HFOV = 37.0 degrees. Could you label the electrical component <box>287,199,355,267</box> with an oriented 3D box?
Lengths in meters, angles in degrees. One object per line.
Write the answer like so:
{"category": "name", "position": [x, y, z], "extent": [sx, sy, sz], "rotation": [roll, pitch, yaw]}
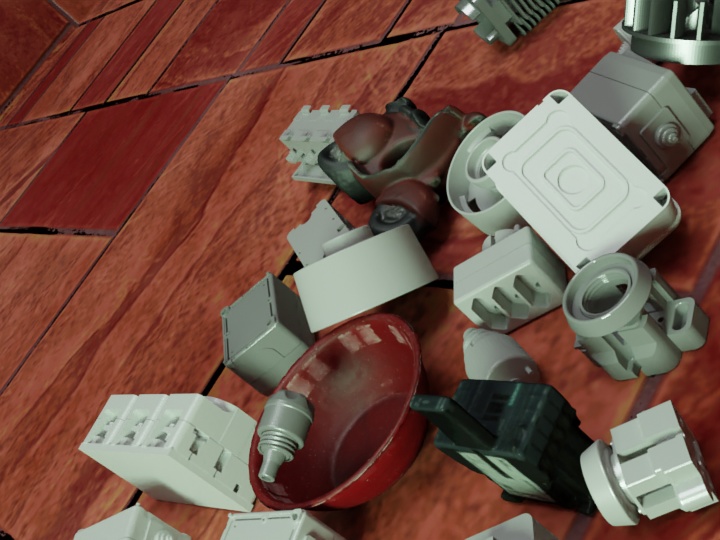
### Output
{"category": "electrical component", "position": [-0.019, -0.014, 0.939], "extent": [0.050, 0.056, 0.089], "rotation": [-45, 29, 5]}

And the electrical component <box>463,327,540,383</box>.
{"category": "electrical component", "position": [0.089, 0.060, 0.716], "extent": [0.040, 0.040, 0.078], "rotation": [-45, 28, 5]}

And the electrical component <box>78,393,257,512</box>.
{"category": "electrical component", "position": [-0.149, 0.145, 0.884], "extent": [0.150, 0.089, 0.061], "rotation": [-8, 47, 49]}

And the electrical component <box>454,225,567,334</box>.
{"category": "electrical component", "position": [0.106, -0.003, 0.764], "extent": [0.066, 0.047, 0.076], "rotation": [-31, 33, 28]}

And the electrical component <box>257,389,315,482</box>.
{"category": "electrical component", "position": [-0.054, 0.114, 0.733], "extent": [0.035, 0.035, 0.061], "rotation": [-17, 44, 44]}

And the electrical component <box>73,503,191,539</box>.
{"category": "electrical component", "position": [-0.182, 0.233, 0.848], "extent": [0.096, 0.062, 0.061], "rotation": [-29, 34, 31]}

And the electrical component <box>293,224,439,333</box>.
{"category": "electrical component", "position": [0.000, 0.000, 0.836], "extent": [0.108, 0.060, 0.108], "rotation": [-23, -1, -1]}

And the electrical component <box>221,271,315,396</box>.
{"category": "electrical component", "position": [-0.077, 0.053, 0.930], "extent": [0.062, 0.061, 0.096], "rotation": [-39, 29, 15]}

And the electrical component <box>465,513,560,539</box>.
{"category": "electrical component", "position": [0.083, 0.180, 0.559], "extent": [0.050, 0.056, 0.089], "rotation": [-32, 32, 27]}

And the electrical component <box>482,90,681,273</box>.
{"category": "electrical component", "position": [0.146, -0.052, 0.708], "extent": [0.078, 0.057, 0.113], "rotation": [-43, 65, 8]}

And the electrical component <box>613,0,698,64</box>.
{"category": "electrical component", "position": [0.232, -0.191, 0.830], "extent": [0.081, 0.043, 0.043], "rotation": [-42, 29, 11]}

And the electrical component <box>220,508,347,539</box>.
{"category": "electrical component", "position": [-0.049, 0.199, 0.709], "extent": [0.096, 0.061, 0.061], "rotation": [-16, 42, 44]}

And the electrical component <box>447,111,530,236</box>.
{"category": "electrical component", "position": [0.118, -0.074, 0.845], "extent": [0.099, 0.064, 0.099], "rotation": [-32, 44, 37]}

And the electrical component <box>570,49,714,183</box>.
{"category": "electrical component", "position": [0.200, -0.110, 0.754], "extent": [0.061, 0.062, 0.096], "rotation": [-47, 28, 2]}

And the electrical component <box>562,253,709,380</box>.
{"category": "electrical component", "position": [0.159, 0.027, 0.645], "extent": [0.078, 0.057, 0.058], "rotation": [-17, 41, 43]}

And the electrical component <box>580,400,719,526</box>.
{"category": "electrical component", "position": [0.151, 0.106, 0.570], "extent": [0.055, 0.048, 0.066], "rotation": [-28, 33, 19]}

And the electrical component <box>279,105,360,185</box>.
{"category": "electrical component", "position": [-0.026, -0.128, 1.083], "extent": [0.078, 0.063, 0.121], "rotation": [-55, 29, -13]}
